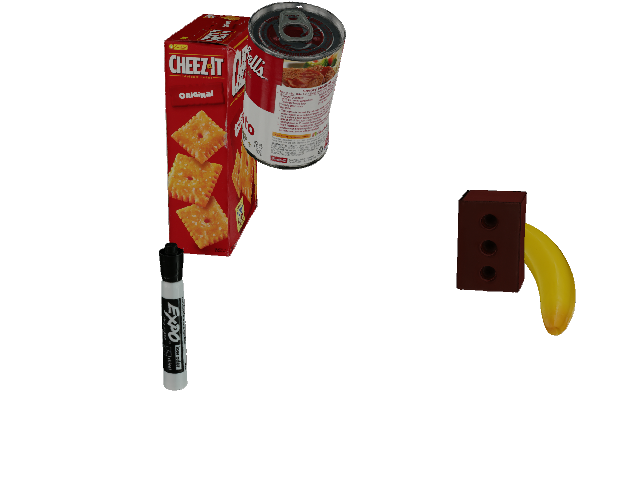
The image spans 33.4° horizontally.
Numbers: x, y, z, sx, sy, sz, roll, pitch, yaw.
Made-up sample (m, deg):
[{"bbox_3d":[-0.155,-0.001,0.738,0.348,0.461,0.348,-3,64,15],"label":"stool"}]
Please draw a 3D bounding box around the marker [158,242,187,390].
[{"bbox_3d":[-0.114,0.059,0.826,0.020,0.121,0.020,1,22,-1],"label":"marker"}]

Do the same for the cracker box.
[{"bbox_3d":[-0.106,-0.112,1.093,0.072,0.214,0.164,5,21,5],"label":"cracker box"}]

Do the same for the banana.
[{"bbox_3d":[0.221,0.027,1.111,0.069,0.037,0.198,-31,38,-2],"label":"banana"}]

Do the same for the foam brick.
[{"bbox_3d":[0.143,0.000,0.889,0.053,0.078,0.051,2,15,16],"label":"foam brick"}]

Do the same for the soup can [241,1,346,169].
[{"bbox_3d":[-0.021,-0.110,0.769,0.068,0.068,0.102,4,-45,-4],"label":"soup can"}]
